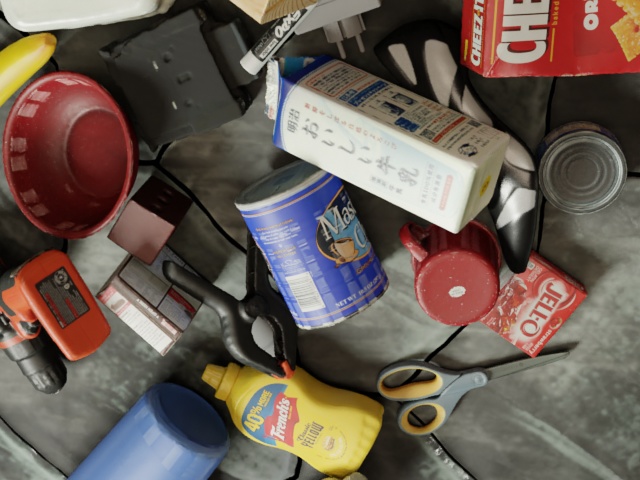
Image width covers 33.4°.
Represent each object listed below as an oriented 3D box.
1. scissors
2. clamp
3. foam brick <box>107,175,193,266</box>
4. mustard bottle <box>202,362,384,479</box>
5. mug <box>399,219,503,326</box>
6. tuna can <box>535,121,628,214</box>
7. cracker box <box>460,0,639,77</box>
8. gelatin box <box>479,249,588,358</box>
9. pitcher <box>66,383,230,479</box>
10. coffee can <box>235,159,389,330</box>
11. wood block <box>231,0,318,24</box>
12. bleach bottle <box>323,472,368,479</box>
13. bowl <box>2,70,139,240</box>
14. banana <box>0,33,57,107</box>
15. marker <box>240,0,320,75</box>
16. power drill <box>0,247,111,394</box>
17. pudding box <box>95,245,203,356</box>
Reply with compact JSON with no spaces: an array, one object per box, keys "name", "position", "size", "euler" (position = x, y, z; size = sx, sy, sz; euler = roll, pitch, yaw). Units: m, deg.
[{"name":"scissors","position":[0.161,0.162,1.126],"size":[0.202,0.016,0.096],"euler":[-2,112,7]},{"name":"clamp","position":[-0.067,0.058,1.072],"size":[0.120,0.039,0.171],"euler":[-39,103,-17]},{"name":"foam brick","position":[-0.169,-0.021,1.063],"size":[0.053,0.078,0.051],"euler":[33,112,-6]},{"name":"mustard bottle","position":[-0.035,0.179,1.132],"size":[0.191,0.058,0.096],"euler":[25,118,-3]},{"name":"mug","position":[0.125,0.025,1.043],"size":[0.117,0.081,0.093],"euler":[41,110,-9]},{"name":"tuna can","position":[0.249,-0.068,1.020],"size":[0.086,0.033,0.086],"euler":[2,111,6]},{"name":"cracker box","position":[0.235,-0.227,0.913],"size":[0.213,0.072,0.164],"euler":[-4,111,-11]},{"name":"gelatin box","position":[0.213,0.063,1.075],"size":[0.073,0.030,0.089],"euler":[34,111,-7]},{"name":"pitcher","position":[-0.199,0.276,1.161],"size":[0.145,0.149,0.243],"euler":[42,107,7]},{"name":"coffee can","position":[-0.007,0.001,1.039],"size":[0.103,0.102,0.140],"euler":[-22,107,14]},{"name":"wood block","position":[-0.087,-0.285,0.902],"size":[0.206,0.090,0.090],"euler":[39,129,14]},{"name":"bleach bottle","position":[-0.018,0.342,1.165],"size":[0.102,0.068,0.251],"euler":[35,120,-6]},{"name":"bowl","position":[-0.231,-0.084,1.041],"size":[0.162,0.055,0.162],"euler":[4,99,28]},{"name":"banana","position":[-0.325,-0.137,1.045],"size":[0.198,0.070,0.037],"euler":[-45,134,13]},{"name":"marker","position":[-0.026,-0.198,0.958],"size":[0.020,0.020,0.121],"euler":[42,110,-9]},{"name":"power drill","position":[-0.285,0.081,1.075],"size":[0.188,0.057,0.184],"euler":[-8,117,52]},{"name":"pudding box","position":[-0.164,0.051,1.070],"size":[0.090,0.113,0.039],"euler":[42,112,-9]}]
